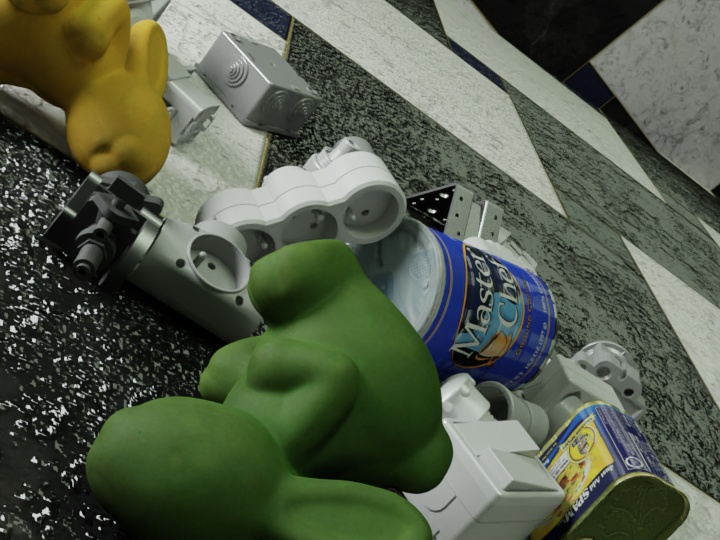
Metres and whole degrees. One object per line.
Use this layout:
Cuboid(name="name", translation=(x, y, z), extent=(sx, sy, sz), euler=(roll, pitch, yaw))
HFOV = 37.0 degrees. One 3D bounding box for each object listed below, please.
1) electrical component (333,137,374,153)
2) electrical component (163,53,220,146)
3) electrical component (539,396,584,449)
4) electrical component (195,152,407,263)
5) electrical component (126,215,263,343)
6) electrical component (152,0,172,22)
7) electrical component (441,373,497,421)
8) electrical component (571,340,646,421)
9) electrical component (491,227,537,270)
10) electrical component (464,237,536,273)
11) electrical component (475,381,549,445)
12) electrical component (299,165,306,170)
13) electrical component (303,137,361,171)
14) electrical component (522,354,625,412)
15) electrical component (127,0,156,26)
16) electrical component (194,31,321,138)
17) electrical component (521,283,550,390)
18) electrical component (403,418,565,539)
Cuboid(name="electrical component", translation=(-0.001, -0.088, 1.006), extent=(0.043, 0.043, 0.081), euler=(29, 22, -27))
Cuboid(name="electrical component", translation=(-0.148, -0.133, 0.843), extent=(0.064, 0.042, 0.081), euler=(43, 21, 0))
Cuboid(name="electrical component", translation=(0.162, 0.129, 0.816), extent=(0.047, 0.055, 0.055), euler=(47, 21, 28))
Cuboid(name="electrical component", translation=(-0.045, -0.046, 0.733), extent=(0.073, 0.138, 0.052), euler=(-119, -165, -46))
Cuboid(name="electrical component", translation=(-0.091, -0.004, 0.648), extent=(0.077, 0.044, 0.079), euler=(34, 38, -16))
Cuboid(name="electrical component", translation=(-0.222, -0.233, 0.904), extent=(0.109, 0.056, 0.108), euler=(35, 20, -14))
Cuboid(name="electrical component", translation=(0.072, 0.104, 0.724), extent=(0.062, 0.048, 0.048), euler=(47, 20, 1))
Cuboid(name="electrical component", translation=(0.223, 0.099, 0.983), extent=(0.078, 0.058, 0.057), euler=(37, 23, -5))
Cuboid(name="electrical component", translation=(0.147, -0.010, 1.101), extent=(0.055, 0.048, 0.066), euler=(48, 20, 1))
Cuboid(name="electrical component", translation=(0.125, 0.014, 0.997), extent=(0.095, 0.053, 0.059), euler=(28, 23, -29))
Cuboid(name="electrical component", translation=(0.109, 0.109, 0.784), extent=(0.065, 0.044, 0.044), euler=(25, 24, -48))
Cuboid(name="electrical component", translation=(-0.033, -0.057, 0.881), extent=(0.081, 0.043, 0.043), euler=(36, 20, -10))
Cuboid(name="electrical component", translation=(-0.025, -0.086, 0.932), extent=(0.043, 0.062, 0.043), euler=(35, 21, -15))
Cuboid(name="electrical component", translation=(0.175, 0.100, 0.908), extent=(0.066, 0.047, 0.076), euler=(31, 21, -22))
Cuboid(name="electrical component", translation=(-0.194, -0.189, 0.817), extent=(0.080, 0.051, 0.080), euler=(-4, 19, 1))
Cuboid(name="electrical component", translation=(-0.095, -0.177, 1.021), extent=(0.099, 0.048, 0.100), euler=(49, 22, 24))
Cuboid(name="electrical component", translation=(0.109, 0.049, 0.876), extent=(0.076, 0.083, 0.047), euler=(6, 5, 27))
Cuboid(name="electrical component", translation=(0.079, 0.129, 0.655), extent=(0.096, 0.061, 0.061), euler=(14, 32, -50))
